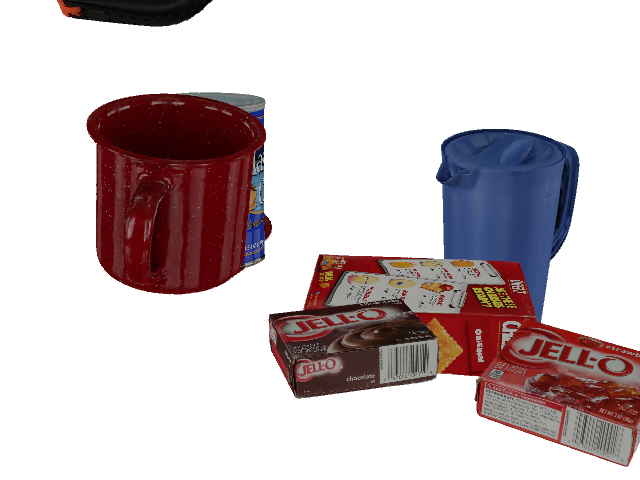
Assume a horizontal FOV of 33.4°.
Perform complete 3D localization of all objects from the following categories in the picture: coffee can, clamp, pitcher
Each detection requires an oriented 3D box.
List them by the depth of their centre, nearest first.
[{"bbox_3d":[-0.072,-0.192,0.708,0.210,0.164,0.036,-32,-16,-9],"label":"clamp"},{"bbox_3d":[-0.099,-0.053,0.930,0.103,0.140,0.103,1,14,0],"label":"coffee can"},{"bbox_3d":[0.207,0.002,1.200,0.149,0.243,0.145,5,26,12],"label":"pitcher"}]

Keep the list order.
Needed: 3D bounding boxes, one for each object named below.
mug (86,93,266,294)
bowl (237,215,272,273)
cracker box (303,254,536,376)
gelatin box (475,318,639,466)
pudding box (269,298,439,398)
[{"bbox_3d":[-0.080,-0.019,0.563,0.093,0.081,0.117,8,28,2],"label":"mug"},{"bbox_3d":[-0.141,0.006,1.330,0.162,0.055,0.162,1,27,-1],"label":"bowl"},{"bbox_3d":[0.095,0.073,1.052,0.214,0.072,0.164,2,17,5],"label":"cracker box"},{"bbox_3d":[0.141,0.082,0.597,0.089,0.030,0.073,16,31,26],"label":"gelatin box"},{"bbox_3d":[0.023,0.080,0.814,0.113,0.039,0.090,-4,18,-13],"label":"pudding box"}]
